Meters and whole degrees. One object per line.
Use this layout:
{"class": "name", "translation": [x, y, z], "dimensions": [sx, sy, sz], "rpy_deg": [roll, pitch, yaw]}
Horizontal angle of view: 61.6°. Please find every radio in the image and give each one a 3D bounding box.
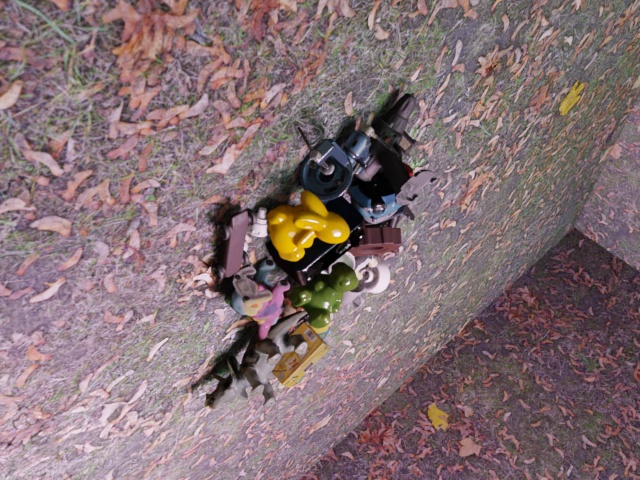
{"class": "radio", "translation": [-0.003, -0.004, 1.319], "dimensions": [0.229, 0.131, 0.073], "rpy_deg": [-39, 147, -13]}

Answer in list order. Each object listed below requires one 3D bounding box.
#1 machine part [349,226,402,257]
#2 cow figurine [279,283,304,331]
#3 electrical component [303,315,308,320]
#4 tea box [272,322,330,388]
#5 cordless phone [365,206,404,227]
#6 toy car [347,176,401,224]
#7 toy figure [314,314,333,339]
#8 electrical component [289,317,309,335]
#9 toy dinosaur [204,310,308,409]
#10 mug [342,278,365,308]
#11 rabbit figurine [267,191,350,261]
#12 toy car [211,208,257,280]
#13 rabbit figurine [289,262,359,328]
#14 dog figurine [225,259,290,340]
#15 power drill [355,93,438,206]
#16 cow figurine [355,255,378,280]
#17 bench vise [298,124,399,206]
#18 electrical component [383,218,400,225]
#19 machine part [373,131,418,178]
{"class": "machine part", "translation": [0.144, 0.007, 1.501], "dimensions": [0.179, 0.056, 0.179], "rpy_deg": [-4, 167, -1]}
{"class": "cow figurine", "translation": [-0.052, 0.149, 1.481], "dimensions": [0.127, 0.085, 0.194], "rpy_deg": [-56, 176, -46]}
{"class": "electrical component", "translation": [-0.017, 0.174, 1.581], "dimensions": [0.119, 0.075, 0.047], "rpy_deg": [-41, 151, -1]}
{"class": "tea box", "translation": [-0.067, 0.337, 1.578], "dimensions": [0.169, 0.098, 0.068], "rpy_deg": [-44, 150, -1]}
{"class": "cordless phone", "translation": [0.134, -0.052, 1.511], "dimensions": [0.146, 0.089, 0.184], "rpy_deg": [-22, 161, -38]}
{"class": "toy car", "translation": [0.146, -0.097, 1.359], "dimensions": [0.162, 0.109, 0.102], "rpy_deg": [-18, 140, -27]}
{"class": "toy figure", "translation": [-0.008, 0.264, 1.701], "dimensions": [0.089, 0.082, 0.180], "rpy_deg": [-26, 148, -37]}
{"class": "electrical component", "translation": [-0.094, 0.270, 1.618], "dimensions": [0.134, 0.058, 0.114], "rpy_deg": [-31, 150, -25]}
{"class": "toy dinosaur", "translation": [-0.155, 0.311, 1.477], "dimensions": [0.131, 0.192, 0.404], "rpy_deg": [30, 97, -45]}
{"class": "mug", "translation": [0.096, 0.167, 1.700], "dimensions": [0.081, 0.110, 0.107], "rpy_deg": [-32, 162, -34]}
{"class": "rabbit figurine", "translation": [-0.021, -0.038, 1.197], "dimensions": [0.162, 0.173, 0.122], "rpy_deg": [74, 26, -53]}
{"class": "toy car", "translation": [-0.191, 0.007, 1.165], "dimensions": [0.089, 0.053, 0.202], "rpy_deg": [-29, 151, -34]}
{"class": "rabbit figurine", "translation": [0.037, 0.121, 1.331], "dimensions": [0.170, 0.121, 0.159], "rpy_deg": [-40, 175, 37]}
{"class": "dog figurine", "translation": [-0.164, 0.168, 1.353], "dimensions": [0.191, 0.109, 0.219], "rpy_deg": [-22, 145, -38]}
{"class": "power drill", "translation": [0.184, -0.200, 1.248], "dimensions": [0.086, 0.207, 0.232], "rpy_deg": [5, 134, -51]}
{"class": "cow figurine", "translation": [0.139, 0.039, 1.632], "dimensions": [0.167, 0.068, 0.098], "rpy_deg": [-40, 144, -14]}
{"class": "bench vise", "translation": [0.036, -0.173, 1.165], "dimensions": [0.223, 0.129, 0.240], "rpy_deg": [-41, 164, 8]}
{"class": "electrical component", "translation": [0.218, -0.057, 1.658], "dimensions": [0.063, 0.021, 0.093], "rpy_deg": [-31, 147, -25]}
{"class": "machine part", "translation": [0.176, -0.219, 1.358], "dimensions": [0.139, 0.084, 0.039], "rpy_deg": [-49, 177, 21]}
